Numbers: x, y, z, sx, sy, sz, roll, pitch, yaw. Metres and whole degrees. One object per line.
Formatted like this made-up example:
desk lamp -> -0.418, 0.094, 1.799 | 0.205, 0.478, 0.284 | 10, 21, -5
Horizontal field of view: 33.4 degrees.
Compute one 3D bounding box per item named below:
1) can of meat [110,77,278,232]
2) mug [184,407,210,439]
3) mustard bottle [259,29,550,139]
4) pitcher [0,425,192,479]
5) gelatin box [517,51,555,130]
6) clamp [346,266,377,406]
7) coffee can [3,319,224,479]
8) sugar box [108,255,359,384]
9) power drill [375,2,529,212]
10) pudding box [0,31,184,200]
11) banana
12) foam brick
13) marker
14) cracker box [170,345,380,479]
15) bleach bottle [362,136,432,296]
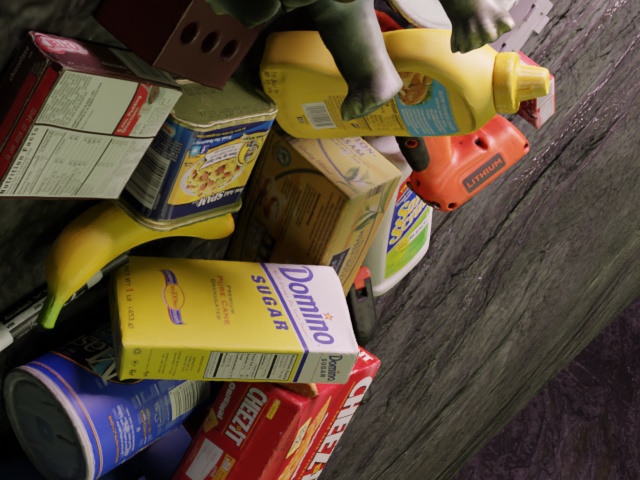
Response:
can of meat -> -0.084, -0.061, 0.720 | 0.101, 0.057, 0.084 | -19, 143, -51
mug -> -0.107, 0.142, 0.996 | 0.117, 0.093, 0.082 | -10, 147, -26
mustard bottle -> 0.061, -0.107, 0.739 | 0.096, 0.192, 0.058 | 59, 38, -57
pitcher -> -0.205, 0.222, 0.870 | 0.242, 0.149, 0.145 | -26, 137, -51
gelatin box -> 0.200, -0.157, 1.076 | 0.030, 0.073, 0.089 | -46, 159, -3
clamp -> 0.030, 0.090, 1.057 | 0.039, 0.120, 0.171 | -26, 159, -19
coffee can -> -0.155, 0.114, 0.821 | 0.140, 0.103, 0.103 | -29, 152, -40
sugar box -> -0.066, 0.059, 0.798 | 0.176, 0.093, 0.048 | 1, 134, -17
power drill -> 0.106, -0.128, 0.871 | 0.184, 0.057, 0.187 | -37, 129, -3
pudding box -> -0.142, -0.068, 0.621 | 0.090, 0.039, 0.113 | -54, 156, 19
banana -> -0.126, -0.006, 0.755 | 0.197, 0.037, 0.070 | -28, 144, -47
foam brick -> -0.079, -0.128, 0.618 | 0.053, 0.051, 0.078 | -54, 158, 14
marker -> -0.184, 0.038, 0.751 | 0.121, 0.020, 0.020 | -37, 156, -26
cracker box -> -0.039, 0.170, 0.908 | 0.164, 0.072, 0.213 | -61, 164, 13
bleach bottle -> 0.065, -0.049, 1.022 | 0.102, 0.068, 0.251 | -41, 155, -21
